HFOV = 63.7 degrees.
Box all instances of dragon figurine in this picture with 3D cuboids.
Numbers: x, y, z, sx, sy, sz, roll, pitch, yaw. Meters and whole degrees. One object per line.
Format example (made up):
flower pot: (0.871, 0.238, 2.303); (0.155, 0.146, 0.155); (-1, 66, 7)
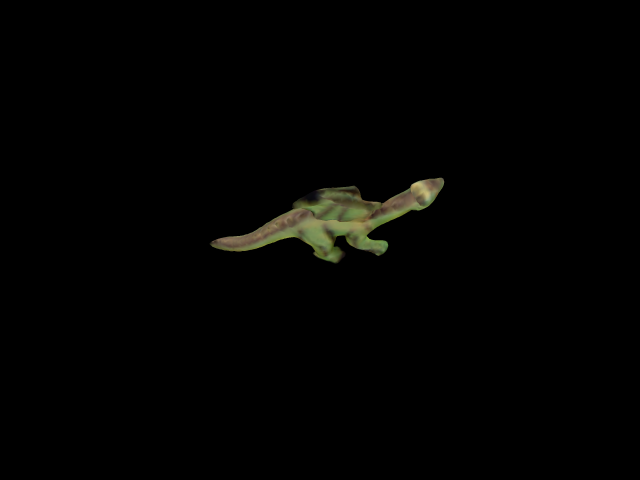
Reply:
dragon figurine: (0.003, -0.043, 0.850); (0.410, 0.124, 0.239); (-10, -18, -3)
